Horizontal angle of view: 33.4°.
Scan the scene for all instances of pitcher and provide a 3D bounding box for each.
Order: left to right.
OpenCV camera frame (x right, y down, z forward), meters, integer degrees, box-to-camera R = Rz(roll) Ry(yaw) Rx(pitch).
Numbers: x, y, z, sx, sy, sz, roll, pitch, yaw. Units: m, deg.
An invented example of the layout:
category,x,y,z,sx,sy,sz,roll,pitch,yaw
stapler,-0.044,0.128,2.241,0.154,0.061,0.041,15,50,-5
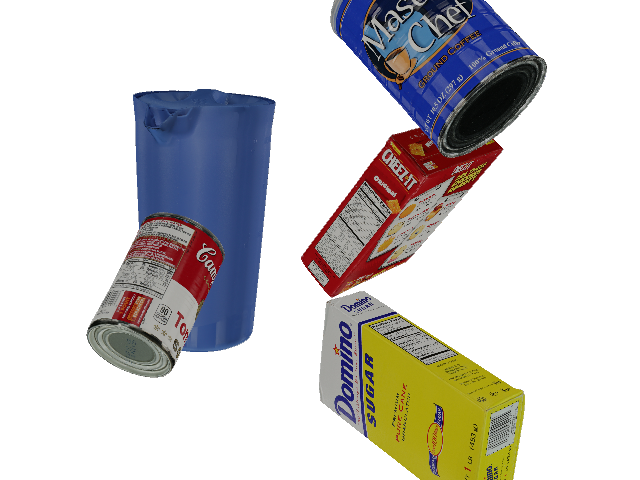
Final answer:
category,x,y,z,sx,sy,sz,roll,pitch,yaw
pitcher,-0.109,-0.025,1.033,0.149,0.243,0.145,-2,14,-19

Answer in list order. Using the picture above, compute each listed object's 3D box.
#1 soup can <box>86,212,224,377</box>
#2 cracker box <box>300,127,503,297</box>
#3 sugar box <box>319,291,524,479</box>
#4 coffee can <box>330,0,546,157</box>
category,x,y,z,sx,sy,sz,roll,pitch,yaw
soup can,-0.119,0.039,0.776,0.068,0.102,0.068,14,-36,10
cracker box,0.091,-0.043,1.242,0.163,0.072,0.214,-22,-25,-48
sugar box,0.067,0.115,0.782,0.048,0.093,0.176,-15,30,-37
coffee can,0.089,-0.149,0.820,0.102,0.140,0.103,-32,-22,-15
